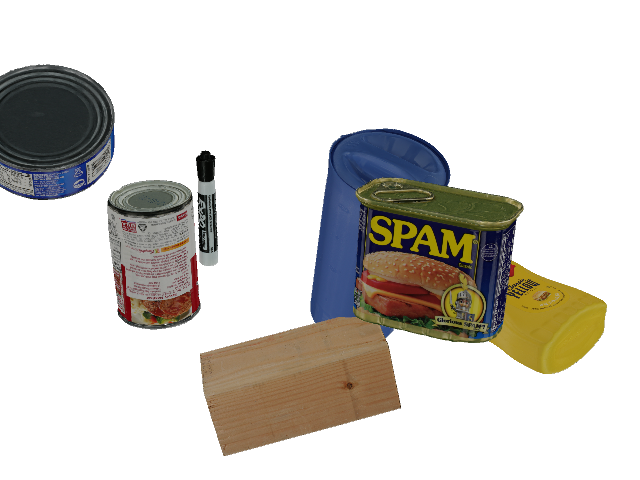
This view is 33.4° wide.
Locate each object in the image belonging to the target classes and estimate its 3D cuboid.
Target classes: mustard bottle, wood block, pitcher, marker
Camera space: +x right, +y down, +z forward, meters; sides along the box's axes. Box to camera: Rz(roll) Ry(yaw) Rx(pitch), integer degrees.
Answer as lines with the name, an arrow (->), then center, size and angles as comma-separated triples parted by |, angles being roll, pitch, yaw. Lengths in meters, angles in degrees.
mustard bottle -> 0.157, 0.051, 0.979 | 0.096, 0.058, 0.192 | -28, 39, -34
wood block -> -0.024, 0.159, 1.206 | 0.206, 0.091, 0.090 | -14, 26, -3
pitcher -> 0.063, 0.009, 1.211 | 0.145, 0.243, 0.149 | 14, 40, 4
marker -> -0.112, -0.032, 1.058 | 0.020, 0.121, 0.020 | 1, 28, -1

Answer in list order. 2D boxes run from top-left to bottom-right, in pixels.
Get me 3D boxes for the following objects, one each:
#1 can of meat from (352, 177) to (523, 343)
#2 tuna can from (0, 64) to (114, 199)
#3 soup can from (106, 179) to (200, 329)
can of meat -> 0.071, 0.013, 0.678 | 0.102, 0.084, 0.057 | 12, 22, 23
tuna can -> -0.172, -0.068, 0.668 | 0.086, 0.086, 0.034 | 0, -35, -10
soup can -> -0.133, 0.010, 0.857 | 0.068, 0.102, 0.068 | -1, 25, 0
